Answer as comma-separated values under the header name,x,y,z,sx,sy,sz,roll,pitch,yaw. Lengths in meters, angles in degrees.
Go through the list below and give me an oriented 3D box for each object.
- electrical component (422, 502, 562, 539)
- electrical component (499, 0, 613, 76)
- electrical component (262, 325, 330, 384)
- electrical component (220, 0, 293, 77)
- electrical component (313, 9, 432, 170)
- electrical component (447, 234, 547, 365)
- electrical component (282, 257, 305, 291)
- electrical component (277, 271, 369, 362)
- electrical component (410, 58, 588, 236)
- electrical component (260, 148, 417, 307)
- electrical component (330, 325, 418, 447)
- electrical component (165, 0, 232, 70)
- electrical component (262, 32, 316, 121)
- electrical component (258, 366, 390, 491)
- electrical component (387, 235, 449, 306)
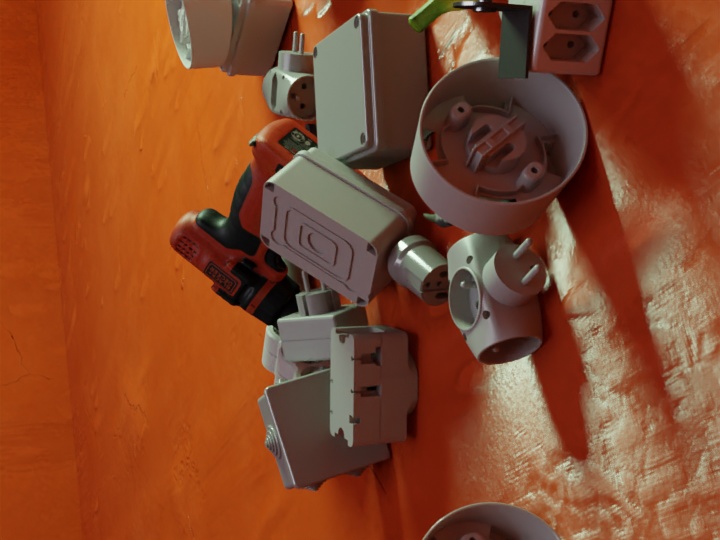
name,x,y,z,sx,sy,sz,roll,pitch,yaw
electrical component,0.078,0.201,0.676,0.064,0.099,0.099,112,148,-55
electrical component,0.108,-0.155,0.637,0.077,0.047,0.065,-137,50,-59
electrical component,-0.057,0.111,1.036,0.138,0.052,0.073,-129,43,-55
electrical component,-0.120,-0.281,1.152,0.108,0.056,0.108,117,144,-48
electrical component,0.008,-0.140,0.860,0.109,0.056,0.108,170,98,-67
electrical component,0.093,0.009,0.687,0.079,0.044,0.077,124,138,-53
electrical component,-0.076,-0.012,1.085,0.043,0.043,0.081,140,125,-62
electrical component,-0.034,0.037,0.939,0.066,0.047,0.076,-6,98,37
electrical component,0.081,-0.073,0.649,0.064,0.099,0.099,111,149,-55
electrical component,-0.018,-0.036,0.853,0.113,0.057,0.078,32,142,18
electrical component,0.011,0.092,0.872,0.050,0.056,0.089,-166,76,-66
electrical component,-0.170,-0.257,1.111,0.099,0.064,0.099,178,90,-67
electrical component,-0.061,-0.189,1.037,0.077,0.043,0.079,-143,55,-61
electrical component,-0.033,0.135,0.923,0.048,0.100,0.099,137,116,-66
electrical component,0.048,0.001,0.801,0.046,0.040,0.040,44,131,51
